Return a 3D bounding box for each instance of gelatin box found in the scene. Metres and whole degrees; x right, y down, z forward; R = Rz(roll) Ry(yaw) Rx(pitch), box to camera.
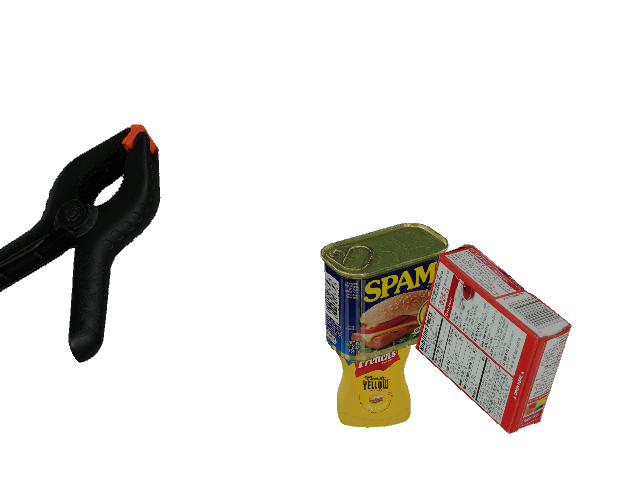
[{"bbox_3d":[0.099,0.056,0.627,0.030,0.073,0.089,-15,40,-32],"label":"gelatin box"}]

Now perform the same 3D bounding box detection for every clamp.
[{"bbox_3d":[-0.170,-0.006,0.718,0.120,0.171,0.039,13,-30,16],"label":"clamp"}]

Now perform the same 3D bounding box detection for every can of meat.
[{"bbox_3d":[0.052,0.042,0.867,0.101,0.084,0.058,-15,31,-26],"label":"can of meat"}]

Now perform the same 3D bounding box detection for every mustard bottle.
[{"bbox_3d":[0.069,0.145,1.381,0.096,0.192,0.058,-2,18,-3],"label":"mustard bottle"}]
